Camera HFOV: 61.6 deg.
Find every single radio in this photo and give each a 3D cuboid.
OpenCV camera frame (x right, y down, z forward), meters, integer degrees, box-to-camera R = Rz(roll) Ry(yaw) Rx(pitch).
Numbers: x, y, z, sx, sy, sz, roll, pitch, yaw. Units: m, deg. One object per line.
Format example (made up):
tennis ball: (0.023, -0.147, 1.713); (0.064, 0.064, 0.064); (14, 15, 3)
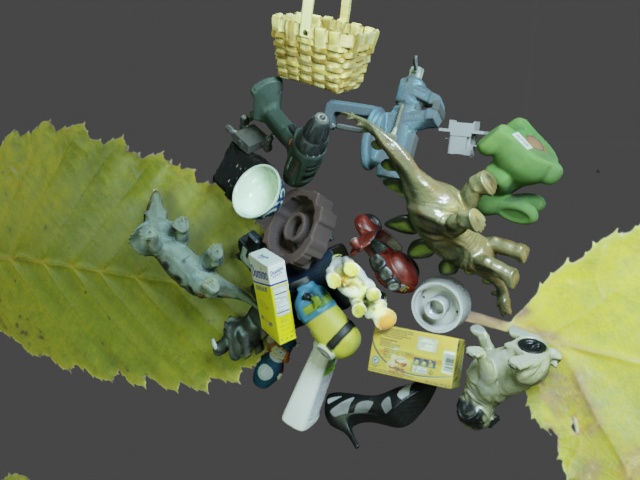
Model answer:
radio: (-0.029, 0.110, 1.156); (0.230, 0.073, 0.131); (-26, 85, 30)

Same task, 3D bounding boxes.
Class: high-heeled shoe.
high-heeled shoe: (0.122, 0.325, 1.125); (0.249, 0.086, 0.145); (-37, 40, 6)

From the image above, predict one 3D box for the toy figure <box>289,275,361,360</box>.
toy figure: (0.009, 0.151, 1.054); (0.089, 0.082, 0.180); (-34, 79, 29)

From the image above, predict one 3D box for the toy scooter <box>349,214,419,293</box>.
toy scooter: (0.114, 0.031, 1.031); (0.075, 0.135, 0.184); (-39, 80, 25)

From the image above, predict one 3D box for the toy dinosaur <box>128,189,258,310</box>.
toy dinosaur: (-0.310, 0.058, 1.271); (0.405, 0.131, 0.192); (47, 155, 5)

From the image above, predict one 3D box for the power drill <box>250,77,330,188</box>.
power drill: (-0.056, -0.225, 1.058); (0.207, 0.086, 0.231); (51, 154, 19)

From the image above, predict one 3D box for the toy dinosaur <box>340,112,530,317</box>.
toy dinosaur: (0.206, -0.041, 0.920); (0.199, 0.105, 0.470); (-9, 122, 50)

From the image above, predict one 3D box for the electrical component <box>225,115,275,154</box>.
electrical component: (-0.148, -0.232, 1.176); (0.102, 0.078, 0.045); (48, 140, 21)

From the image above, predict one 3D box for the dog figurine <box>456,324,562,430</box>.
dog figurine: (0.338, 0.266, 0.976); (0.173, 0.121, 0.190); (8, 115, 30)

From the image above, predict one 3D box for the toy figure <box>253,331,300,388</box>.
toy figure: (-0.101, 0.272, 1.228); (0.064, 0.058, 0.154); (24, 111, -18)

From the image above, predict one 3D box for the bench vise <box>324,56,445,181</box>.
bench vise: (0.103, -0.228, 1.012); (0.241, 0.129, 0.223); (14, 101, 22)

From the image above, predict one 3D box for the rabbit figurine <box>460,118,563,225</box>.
rabbit figurine: (0.323, -0.101, 0.930); (0.159, 0.121, 0.170); (45, 133, 8)

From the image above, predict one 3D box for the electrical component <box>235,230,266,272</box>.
electrical component: (-0.145, 0.018, 1.190); (0.075, 0.048, 0.119); (43, 143, 18)

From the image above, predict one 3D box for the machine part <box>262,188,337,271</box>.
machine part: (-0.042, -0.021, 1.107); (0.179, 0.056, 0.179); (-26, 51, 37)

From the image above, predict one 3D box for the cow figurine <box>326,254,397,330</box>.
cow figurine: (0.079, 0.101, 1.043); (0.068, 0.098, 0.167); (-39, 105, 6)

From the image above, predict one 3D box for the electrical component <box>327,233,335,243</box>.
electrical component: (-0.002, -0.003, 1.131); (0.094, 0.063, 0.021); (-23, 120, 40)

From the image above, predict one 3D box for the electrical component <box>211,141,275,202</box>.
electrical component: (-0.166, -0.139, 1.202); (0.134, 0.058, 0.114); (39, 115, 18)

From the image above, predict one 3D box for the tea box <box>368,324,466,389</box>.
tea box: (0.187, 0.224, 1.044); (0.170, 0.068, 0.098); (8, 82, 29)

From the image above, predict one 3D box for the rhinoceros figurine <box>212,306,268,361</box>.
rhinoceros figurine: (-0.179, 0.218, 1.250); (0.190, 0.073, 0.112); (-42, 78, 26)
